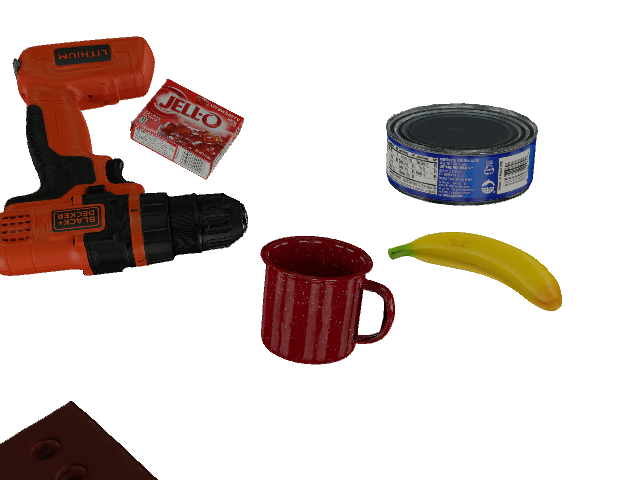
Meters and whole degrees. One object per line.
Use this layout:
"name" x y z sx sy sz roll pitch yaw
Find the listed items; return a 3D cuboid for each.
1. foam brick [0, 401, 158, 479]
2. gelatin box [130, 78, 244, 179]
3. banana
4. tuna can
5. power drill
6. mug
"foam brick" -0.109 0.123 0.484 0.052 0.051 0.078 -31 45 -32
"gelatin box" -0.131 -0.111 1.049 0.089 0.073 0.030 29 -40 2
"banana" 0.161 0.026 1.036 0.198 0.037 0.069 16 45 42
"tuna can" 0.080 -0.050 0.613 0.086 0.034 0.086 -1 24 0
"power drill" -0.153 -0.064 0.790 0.184 0.187 0.057 -6 -32 -7
"mug" 0.005 0.053 0.887 0.117 0.081 0.093 11 22 13
